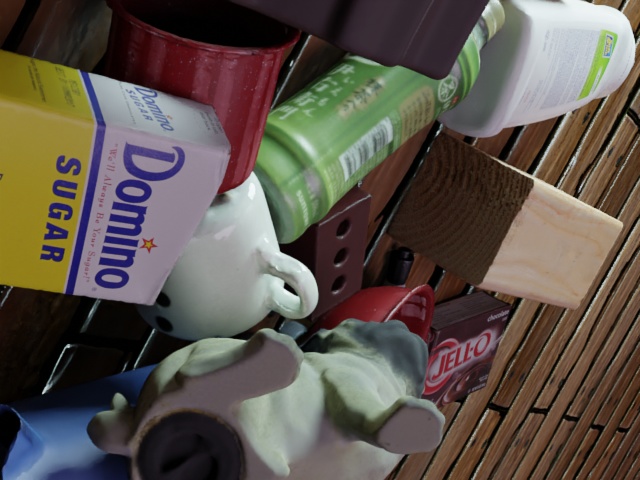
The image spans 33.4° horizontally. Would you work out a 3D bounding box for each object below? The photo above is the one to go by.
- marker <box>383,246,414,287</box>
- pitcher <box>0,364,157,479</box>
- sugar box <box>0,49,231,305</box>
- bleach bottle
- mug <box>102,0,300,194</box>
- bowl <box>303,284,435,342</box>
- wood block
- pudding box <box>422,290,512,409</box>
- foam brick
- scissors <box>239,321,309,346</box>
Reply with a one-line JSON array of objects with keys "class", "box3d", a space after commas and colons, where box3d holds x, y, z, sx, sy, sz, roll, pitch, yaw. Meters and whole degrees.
[{"class": "marker", "box3d": [0.052, 0.060, 0.844, 0.020, 0.020, 0.121, -16, 128, -47]}, {"class": "pitcher", "box3d": [-0.113, 0.144, 0.599, 0.242, 0.149, 0.145, -14, 84, -52]}, {"class": "sugar box", "box3d": [-0.132, -0.028, 0.433, 0.175, 0.048, 0.093, 12, 125, -31]}, {"class": "bleach bottle", "box3d": [0.180, -0.134, 0.820, 0.250, 0.068, 0.103, -10, 125, -53]}, {"class": "mug", "box3d": [-0.062, -0.081, 0.527, 0.117, 0.093, 0.082, -76, -178, -60]}, {"class": "bowl", "box3d": [0.022, 0.094, 0.780, 0.162, 0.055, 0.162, -50, 157, -31]}, {"class": "wood block", "box3d": [0.155, -0.009, 0.859, 0.205, 0.091, 0.090, 14, 105, -57]}, {"class": "pudding box", "box3d": [0.113, 0.099, 0.938, 0.113, 0.039, 0.090, -16, 128, -46]}, {"class": "foam brick", "box3d": [-0.005, 0.001, 0.690, 0.052, 0.051, 0.078, -30, 137, -38]}, {"class": "scissors", "box3d": [-0.071, 0.143, 0.748, 0.202, 0.016, 0.096, -59, 150, -1]}]
